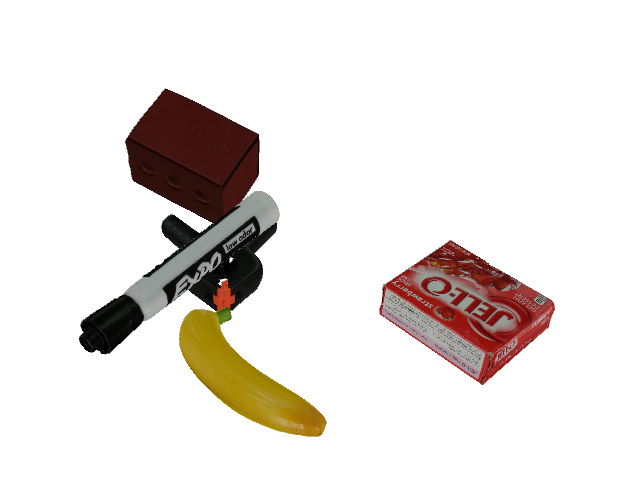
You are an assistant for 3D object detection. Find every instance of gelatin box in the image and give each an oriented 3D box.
[{"bbox_3d":[0.095,0.044,0.698,0.089,0.030,0.073,33,45,30],"label":"gelatin box"}]

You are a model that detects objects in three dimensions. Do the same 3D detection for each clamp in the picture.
[{"bbox_3d":[-0.090,0.015,1.070,0.120,0.039,0.171,-11,33,-11],"label":"clamp"}]

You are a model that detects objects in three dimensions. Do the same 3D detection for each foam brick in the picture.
[{"bbox_3d":[-0.087,-0.057,0.731,0.078,0.051,0.053,27,-27,11],"label":"foam brick"}]

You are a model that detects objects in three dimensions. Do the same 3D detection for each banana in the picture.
[{"bbox_3d":[-0.068,0.100,0.857,0.069,0.037,0.198,-11,30,-25],"label":"banana"}]

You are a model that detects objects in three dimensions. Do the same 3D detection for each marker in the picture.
[{"bbox_3d":[-0.065,0.014,0.499,0.020,0.020,0.120,0,31,47],"label":"marker"}]
